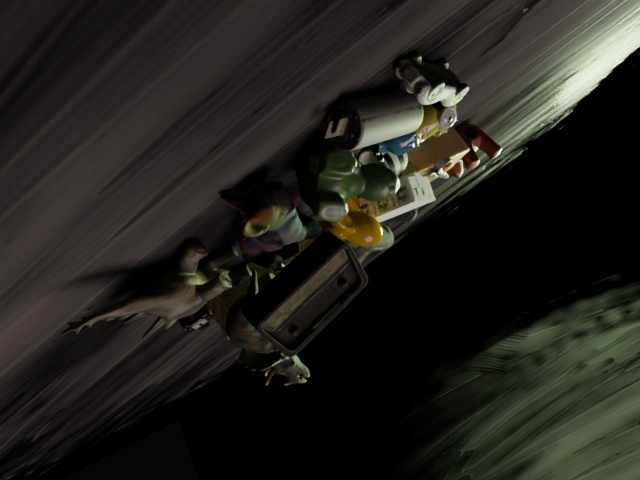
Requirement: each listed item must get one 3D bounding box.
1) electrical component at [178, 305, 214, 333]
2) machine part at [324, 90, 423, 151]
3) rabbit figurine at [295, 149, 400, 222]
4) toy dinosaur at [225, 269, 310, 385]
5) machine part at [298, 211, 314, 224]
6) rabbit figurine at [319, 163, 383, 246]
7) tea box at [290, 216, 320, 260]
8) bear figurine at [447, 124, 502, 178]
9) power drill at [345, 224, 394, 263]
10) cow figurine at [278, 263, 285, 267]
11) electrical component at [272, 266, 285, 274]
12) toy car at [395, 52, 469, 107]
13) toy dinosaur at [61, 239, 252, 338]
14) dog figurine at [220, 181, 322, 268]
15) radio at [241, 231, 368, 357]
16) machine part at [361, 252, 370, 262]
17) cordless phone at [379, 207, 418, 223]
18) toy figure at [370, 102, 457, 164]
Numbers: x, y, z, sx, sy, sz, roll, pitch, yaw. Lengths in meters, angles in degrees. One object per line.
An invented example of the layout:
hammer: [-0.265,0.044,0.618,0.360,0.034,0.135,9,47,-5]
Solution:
electrical component: [-0.309,0.194,1.351,0.075,0.048,0.119,-34,168,-5]
machine part: [0.092,-0.196,0.878,0.243,0.079,0.079,-25,164,-42]
rabbit figurine: [0.051,-0.096,0.950,0.170,0.121,0.159,2,-171,-25]
toy dinosaur: [-0.131,0.188,1.154,0.192,0.131,0.404,-36,141,-1]
machine part: [-0.036,-0.037,1.172,0.139,0.084,0.039,63,51,-89]
rabbit figurine: [0.058,-0.059,1.085,0.162,0.173,0.122,-29,171,-46]
tea box: [-0.003,-0.004,1.304,0.170,0.098,0.068,-36,167,9]
bear figurine: [0.377,-0.217,1.453,0.120,0.132,0.195,-24,158,-23]
power drill: [0.066,0.039,1.256,0.232,0.086,0.207,-13,141,-53]
cow figurine: [-0.102,0.158,1.485,0.098,0.167,0.068,-31,150,14]
electrical component: [-0.100,0.133,1.399,0.115,0.134,0.058,-6,-174,38]
toy car: [0.187,-0.261,0.891,0.056,0.073,0.201,-44,165,33]
toy dinosaur: [-0.259,0.097,0.983,0.198,0.105,0.471,-38,168,12]
dog figurine: [-0.107,-0.027,0.939,0.191,0.108,0.219,-37,164,20]
radio: [-0.023,0.105,1.022,0.229,0.073,0.131,-42,130,-9]
machine part: [0.042,0.049,1.499,0.201,0.087,0.201,-47,-169,-21]
cordless phone: [0.163,-0.122,1.329,0.147,0.184,0.088,0,123,1]
toy figure: [0.172,-0.218,1.008,0.180,0.089,0.082,-28,-178,6]
